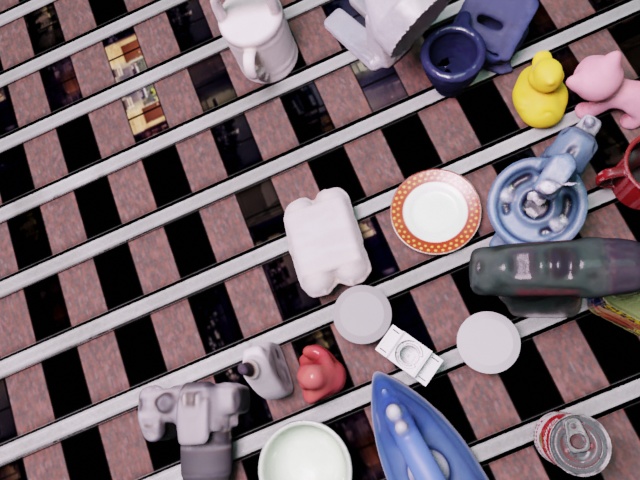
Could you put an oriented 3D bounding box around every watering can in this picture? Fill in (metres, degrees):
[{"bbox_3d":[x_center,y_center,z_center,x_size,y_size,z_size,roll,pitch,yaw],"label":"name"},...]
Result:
[{"bbox_3d":[-0.103,-0.334,0.863,0.101,0.194,0.173,-22,73,3],"label":"watering can"}]

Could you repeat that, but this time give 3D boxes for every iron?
[{"bbox_3d":[0.127,0.275,0.698,0.118,0.141,0.258,-31,73,1],"label":"iron"}]

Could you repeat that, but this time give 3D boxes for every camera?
[{"bbox_3d":[-0.172,0.263,0.771,0.143,0.101,0.137,-6,75,8],"label":"camera"}]

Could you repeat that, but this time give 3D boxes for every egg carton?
[{"bbox_3d":[0.008,0.003,0.824,0.107,0.069,0.150,-19,74,4],"label":"egg carton"}]

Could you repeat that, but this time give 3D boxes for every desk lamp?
[{"bbox_3d":[0.086,-0.336,0.822,0.118,0.214,0.203,-44,73,-3],"label":"desk lamp"}]

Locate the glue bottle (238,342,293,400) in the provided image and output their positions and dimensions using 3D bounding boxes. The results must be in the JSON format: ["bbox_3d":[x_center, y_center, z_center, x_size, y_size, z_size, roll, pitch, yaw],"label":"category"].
[{"bbox_3d":[-0.076,0.168,0.742,0.037,0.173,0.078,-20,73,4],"label":"glue bottle"}]

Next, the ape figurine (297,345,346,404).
[{"bbox_3d":[-0.005,0.182,0.769,0.076,0.092,0.078,19,80,14],"label":"ape figurine"}]

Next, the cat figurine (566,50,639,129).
[{"bbox_3d":[0.403,-0.214,0.789,0.127,0.118,0.067,12,78,12],"label":"cat figurine"}]

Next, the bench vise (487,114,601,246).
[{"bbox_3d":[0.284,-0.084,0.722,0.121,0.220,0.207,15,79,13],"label":"bench vise"}]

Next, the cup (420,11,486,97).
[{"bbox_3d":[0.198,-0.267,0.848,0.091,0.095,0.118,15,79,13],"label":"cup"}]

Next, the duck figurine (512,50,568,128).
[{"bbox_3d":[0.321,-0.220,0.821,0.077,0.086,0.104,-5,75,8],"label":"duck figurine"}]

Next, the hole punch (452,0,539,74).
[{"bbox_3d":[0.257,-0.319,0.854,0.108,0.091,0.101,30,82,15],"label":"hole punch"}]

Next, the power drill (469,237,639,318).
[{"bbox_3d":[0.295,0.045,0.694,0.229,0.208,0.075,-1,76,9],"label":"power drill"}]
